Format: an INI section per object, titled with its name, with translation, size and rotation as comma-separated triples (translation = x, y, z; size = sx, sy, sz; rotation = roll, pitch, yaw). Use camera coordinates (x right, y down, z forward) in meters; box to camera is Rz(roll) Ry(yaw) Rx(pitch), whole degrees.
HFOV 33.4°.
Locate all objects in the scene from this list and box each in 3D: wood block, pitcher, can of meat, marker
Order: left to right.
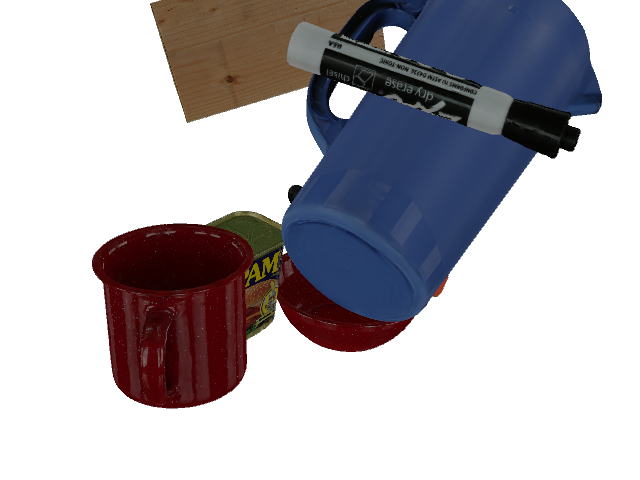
[can of meat]
translation = -0.075, 0.035, 0.838
size = 0.058, 0.084, 0.101
rotation = 26, 34, 29
[wood block]
translation = -0.049, -0.202, 1.042
size = 0.206, 0.090, 0.091
rotation = -17, -43, -5
[pitcher]
translation = 0.069, -0.070, 0.736
size = 0.149, 0.145, 0.242
rotation = -3, 43, 50
[marker]
translation = 0.044, -0.060, 0.426
size = 0.121, 0.020, 0.020
rotation = 21, 5, 13

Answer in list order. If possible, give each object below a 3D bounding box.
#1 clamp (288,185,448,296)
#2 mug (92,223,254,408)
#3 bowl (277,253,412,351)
[clamp]
translation = 0.069, -0.014, 1.245
size = 0.164, 0.036, 0.210
rotation = -13, 51, -27
[mug]
translation = -0.085, 0.050, 0.622
size = 0.093, 0.081, 0.117
rotation = 1, 25, 1
[bowl]
translation = 0.027, 0.063, 1.059
size = 0.162, 0.055, 0.162
rotation = 3, 28, -2
